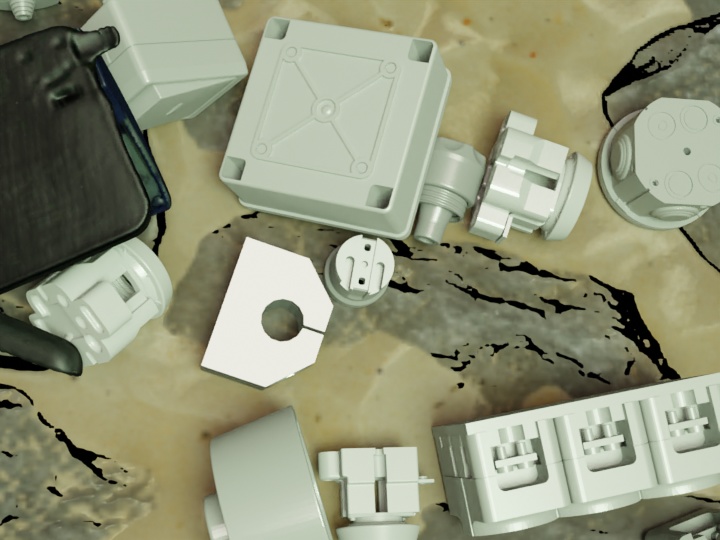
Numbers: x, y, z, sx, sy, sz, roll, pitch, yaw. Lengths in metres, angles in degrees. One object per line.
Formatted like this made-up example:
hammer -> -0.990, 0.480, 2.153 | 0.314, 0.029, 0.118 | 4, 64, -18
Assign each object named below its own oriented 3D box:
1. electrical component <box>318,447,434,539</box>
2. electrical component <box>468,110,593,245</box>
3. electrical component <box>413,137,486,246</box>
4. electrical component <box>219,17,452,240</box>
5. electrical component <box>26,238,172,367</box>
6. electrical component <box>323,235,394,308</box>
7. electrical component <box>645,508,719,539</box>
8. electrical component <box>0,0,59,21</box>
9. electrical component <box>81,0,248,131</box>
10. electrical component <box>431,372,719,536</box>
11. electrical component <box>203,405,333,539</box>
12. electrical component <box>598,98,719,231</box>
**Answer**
electrical component -> 0.010, 0.133, 0.622 | 0.066, 0.048, 0.055 | 0, 73, -9
electrical component -> 0.106, -0.051, 0.661 | 0.057, 0.058, 0.078 | 19, 78, -2
electrical component -> 0.050, -0.047, 0.659 | 0.043, 0.043, 0.062 | 19, 79, -5
electrical component -> -0.013, -0.083, 0.632 | 0.109, 0.056, 0.108 | 12, 78, 17
electrical component -> -0.144, 0.015, 0.606 | 0.057, 0.078, 0.058 | -44, 109, -36
electrical component -> 0.000, 0.000, 0.642 | 0.040, 0.046, 0.040 | 1, 81, -8
electrical component -> 0.212, 0.191, 0.635 | 0.050, 0.055, 0.089 | -18, 84, -11
electrical component -> -0.206, -0.189, 0.645 | 0.043, 0.043, 0.081 | -7, 82, -10
electrical component -> -0.113, -0.118, 0.625 | 0.096, 0.062, 0.061 | -18, 82, -49
electrical component -> 0.128, 0.106, 0.620 | 0.150, 0.089, 0.061 | -10, 82, -10
electrical component -> -0.051, 0.134, 0.583 | 0.060, 0.108, 0.108 | -16, 83, -4
electrical component -> 0.196, -0.068, 0.680 | 0.080, 0.051, 0.080 | 1, 80, -8
